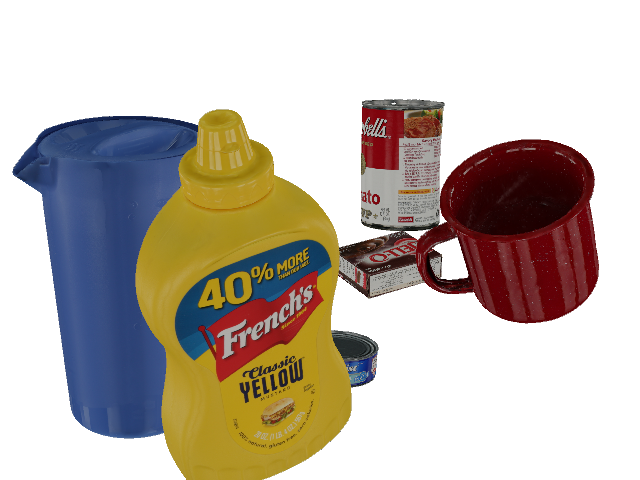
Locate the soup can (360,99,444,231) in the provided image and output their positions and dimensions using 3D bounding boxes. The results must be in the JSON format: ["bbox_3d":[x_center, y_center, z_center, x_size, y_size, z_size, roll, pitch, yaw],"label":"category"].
[{"bbox_3d":[0.067,-0.064,0.884,0.068,0.102,0.068,0,12,0],"label":"soup can"}]

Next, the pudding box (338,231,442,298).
[{"bbox_3d":[0.085,0.029,1.357,0.113,0.039,0.090,-17,27,-25],"label":"pudding box"}]

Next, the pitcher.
[{"bbox_3d":[-0.140,0.027,0.850,0.149,0.243,0.144,8,22,18],"label":"pitcher"}]

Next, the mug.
[{"bbox_3d":[0.117,0.001,0.665,0.117,0.081,0.093,-21,39,1],"label":"mug"}]

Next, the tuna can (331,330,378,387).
[{"bbox_3d":[0.017,0.124,1.121,0.086,0.034,0.086,3,14,-1],"label":"tuna can"}]

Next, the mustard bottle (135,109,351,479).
[{"bbox_3d":[-0.036,0.026,0.500,0.096,0.192,0.058,-19,38,-20],"label":"mustard bottle"}]
